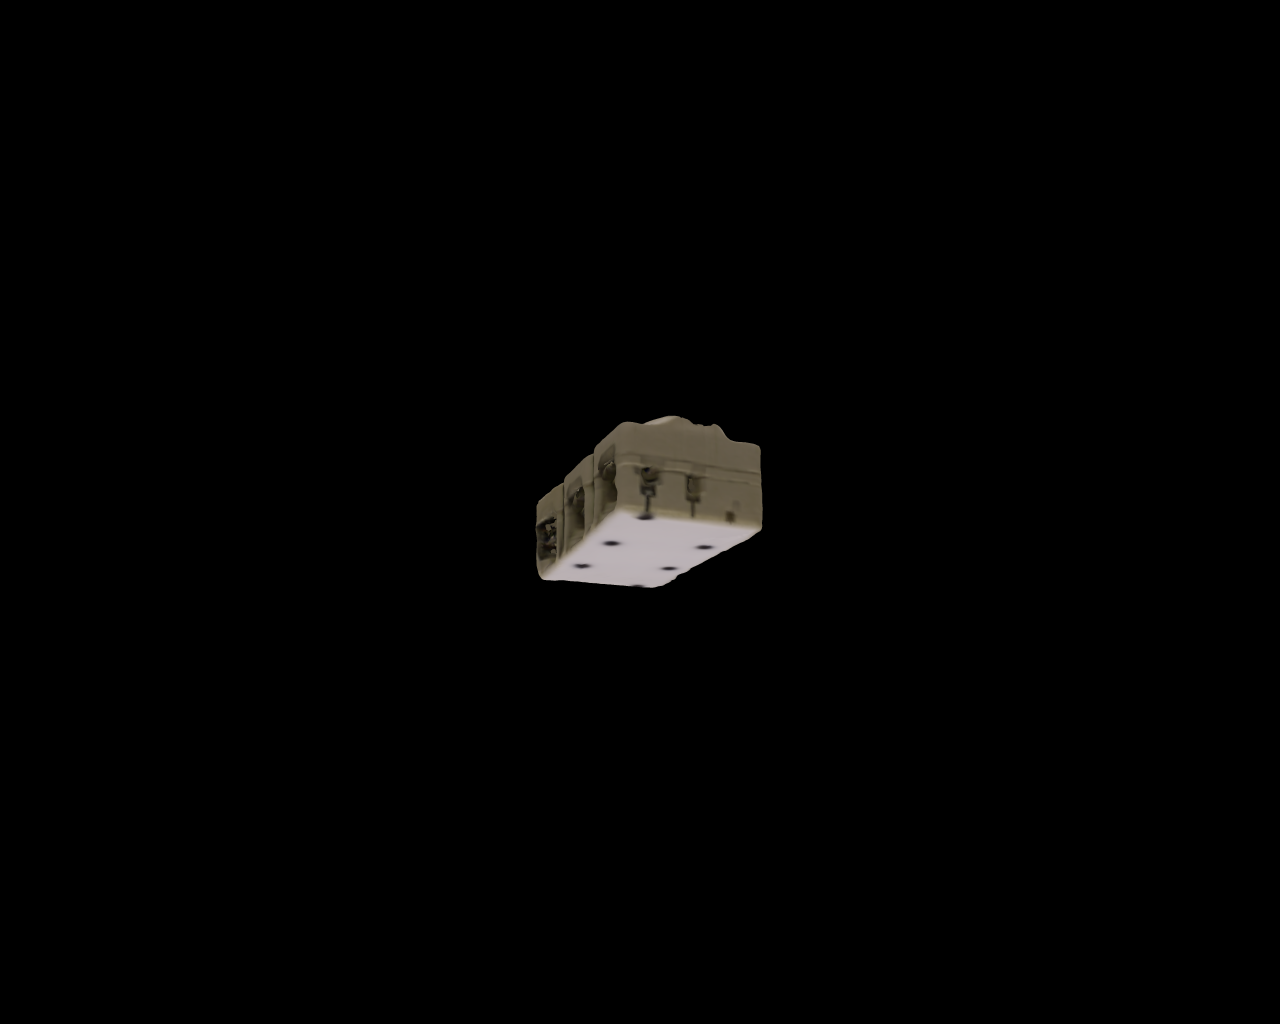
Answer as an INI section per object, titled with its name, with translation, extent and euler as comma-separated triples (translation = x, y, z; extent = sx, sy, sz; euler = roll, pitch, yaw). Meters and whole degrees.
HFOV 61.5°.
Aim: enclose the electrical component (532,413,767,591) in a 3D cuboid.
[electrical component]
translation = 0.001, -0.003, 0.650
extent = 0.089, 0.062, 0.150
euler = 8, -20, -22
